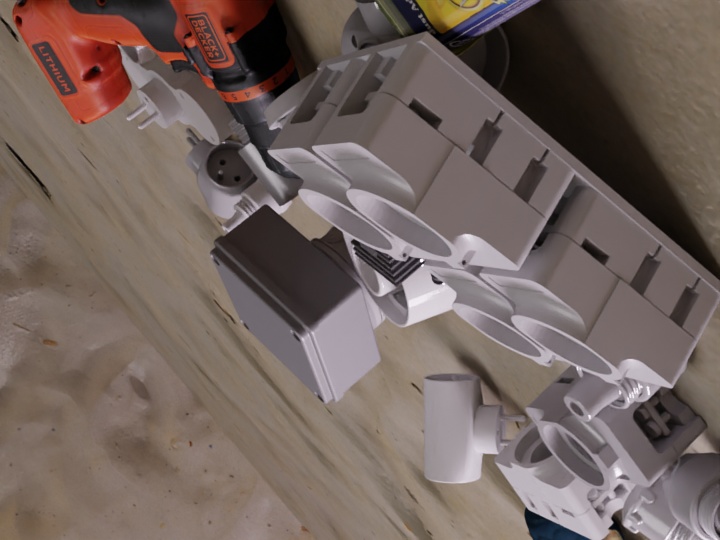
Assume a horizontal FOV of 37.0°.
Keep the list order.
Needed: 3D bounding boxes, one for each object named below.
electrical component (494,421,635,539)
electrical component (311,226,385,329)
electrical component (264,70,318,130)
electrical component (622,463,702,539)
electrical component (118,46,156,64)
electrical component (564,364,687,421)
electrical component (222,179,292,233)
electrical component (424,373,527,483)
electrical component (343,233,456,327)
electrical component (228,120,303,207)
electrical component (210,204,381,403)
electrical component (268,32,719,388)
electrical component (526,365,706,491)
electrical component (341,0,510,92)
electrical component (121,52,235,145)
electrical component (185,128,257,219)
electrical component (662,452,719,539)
[{"bbox_3d":[0.139,0.137,0.734,0.055,0.050,0.089,55,163,-16],"label":"electrical component"},{"bbox_3d":[0.000,0.000,0.796,0.080,0.051,0.080,45,163,18],"label":"electrical component"},{"bbox_3d":[-0.020,-0.086,0.644,0.057,0.058,0.078,55,-172,-4],"label":"electrical component"},{"bbox_3d":[0.190,0.146,0.635,0.062,0.048,0.048,35,159,25],"label":"electrical component"},{"bbox_3d":[-0.152,-0.183,0.783,0.066,0.055,0.048,55,163,-16],"label":"electrical component"},{"bbox_3d":[0.131,0.050,0.546,0.048,0.062,0.048,44,162,18],"label":"electrical component"},{"bbox_3d":[-0.088,-0.051,0.894,0.035,0.061,0.035,45,163,18],"label":"electrical component"},{"bbox_3d":[0.088,0.120,0.817,0.079,0.077,0.044,0,-177,21],"label":"electrical component"},{"bbox_3d":[0.032,-0.013,0.706,0.099,0.064,0.099,56,163,27],"label":"electrical component"},{"bbox_3d":[-0.066,-0.091,0.781,0.081,0.043,0.043,53,163,-10],"label":"electrical component"},{"bbox_3d":[-0.045,0.025,0.771,0.109,0.056,0.108,40,161,30],"label":"electrical component"},{"bbox_3d":[0.058,-0.019,0.484,0.186,0.060,0.105,35,170,-22],"label":"electrical component"},{"bbox_3d":[0.140,0.087,0.613,0.050,0.056,0.089,53,163,-9],"label":"electrical component"},{"bbox_3d":[0.022,-0.116,0.497,0.077,0.044,0.079,28,153,52],"label":"electrical component"},{"bbox_3d":[-0.150,-0.136,0.848,0.138,0.074,0.052,36,159,39],"label":"electrical component"},{"bbox_3d":[-0.124,-0.091,0.933,0.079,0.044,0.077,48,163,8],"label":"electrical component"},{"bbox_3d":[0.193,0.124,0.567,0.043,0.043,0.062,56,174,-20],"label":"electrical component"}]
